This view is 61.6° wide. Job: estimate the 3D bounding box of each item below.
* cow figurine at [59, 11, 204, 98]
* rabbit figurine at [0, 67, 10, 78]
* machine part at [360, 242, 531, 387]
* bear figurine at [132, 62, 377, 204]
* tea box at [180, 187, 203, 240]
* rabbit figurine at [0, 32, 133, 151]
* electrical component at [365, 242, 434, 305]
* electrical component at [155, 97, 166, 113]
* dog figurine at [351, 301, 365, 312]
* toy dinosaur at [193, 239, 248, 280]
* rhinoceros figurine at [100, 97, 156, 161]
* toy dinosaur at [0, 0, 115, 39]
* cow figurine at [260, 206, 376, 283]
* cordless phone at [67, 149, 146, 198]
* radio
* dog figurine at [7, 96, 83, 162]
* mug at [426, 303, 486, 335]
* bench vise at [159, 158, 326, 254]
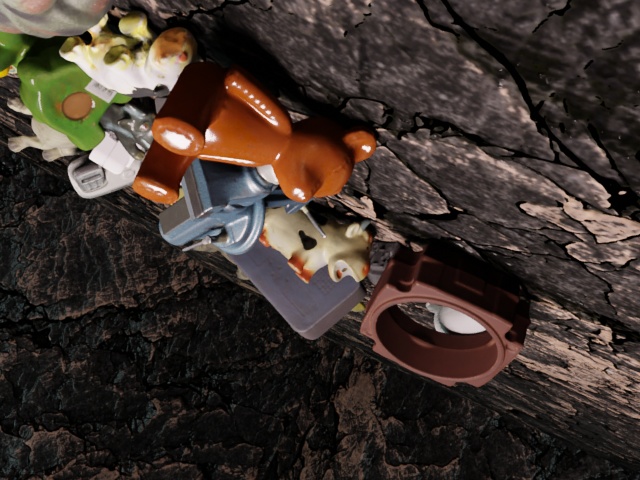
[{"bbox_3d":[-0.177,-0.177,0.553,0.168,0.068,0.098,20,165,31],"label":"cow figurine"},{"bbox_3d":[-0.507,-0.292,0.716,0.163,0.122,0.173,22,148,16],"label":"rabbit figurine"},{"bbox_3d":[0.170,0.112,0.756,0.201,0.087,0.201,24,142,4],"label":"machine part"},{"bbox_3d":[-0.053,-0.077,0.503,0.196,0.132,0.120,27,143,-18],"label":"bear figurine"},{"bbox_3d":[-0.247,-0.057,1.031,0.068,0.098,0.170,-6,-172,-18],"label":"tea box"},{"bbox_3d":[-0.339,-0.206,0.652,0.170,0.121,0.159,44,-162,28],"label":"rabbit figurine"},{"bbox_3d":[0.121,0.053,0.874,0.115,0.058,0.134,34,166,-18],"label":"electrical component"},{"bbox_3d":[-0.154,-0.157,0.622,0.063,0.021,0.094,-16,-158,-33],"label":"electrical component"},{"bbox_3d":[0.034,0.090,1.098,0.191,0.108,0.219,-34,151,33],"label":"dog figurine"},{"bbox_3d":[-0.165,0.040,1.337,0.471,0.105,0.198,26,165,-11],"label":"toy dinosaur"},{"bbox_3d":[-0.269,-0.175,0.778,0.190,0.073,0.112,29,157,5],"label":"rhinoceros figurine"},{"bbox_3d":[-0.261,-0.228,0.451,0.405,0.131,0.192,17,-178,15],"label":"toy dinosaur"},{"bbox_3d":[-0.002,-0.002,0.816,0.195,0.127,0.085,37,172,28],"label":"cow figurine"},{"bbox_3d":[-0.384,-0.138,0.977,0.184,0.147,0.088,4,117,69],"label":"cordless phone"},{"bbox_3d":[-0.045,0.047,0.892,0.230,0.131,0.073,44,174,25],"label":"radio"},{"bbox_3d":[-0.439,-0.208,0.969,0.191,0.121,0.172,0,-168,27],"label":"dog figurine"},{"bbox_3d":[0.230,0.113,0.851,0.109,0.081,0.107,33,154,0],"label":"mug"},{"bbox_3d":[-0.085,-0.057,0.689,0.240,0.129,0.223,-6,154,-49],"label":"bench vise"}]
